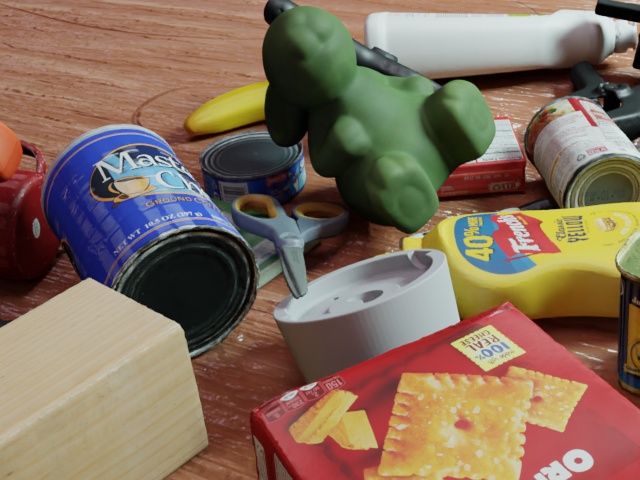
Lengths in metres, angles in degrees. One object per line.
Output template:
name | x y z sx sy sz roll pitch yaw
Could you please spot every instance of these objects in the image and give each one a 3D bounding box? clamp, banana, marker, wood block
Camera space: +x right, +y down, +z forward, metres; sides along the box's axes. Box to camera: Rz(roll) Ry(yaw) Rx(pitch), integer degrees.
clamp | 0.043 -0.147 0.907 0.210 0.036 0.164 29 7 5
banana | -0.026 -0.127 0.986 0.198 0.037 0.069 -4 30 7
marker | 0.116 -0.008 0.772 0.121 0.020 0.020 -16 32 -14
clamp | 0.242 -0.118 0.912 0.120 0.039 0.171 11 28 40
wood block | -0.169 0.115 0.559 0.091 0.090 0.205 22 42 39

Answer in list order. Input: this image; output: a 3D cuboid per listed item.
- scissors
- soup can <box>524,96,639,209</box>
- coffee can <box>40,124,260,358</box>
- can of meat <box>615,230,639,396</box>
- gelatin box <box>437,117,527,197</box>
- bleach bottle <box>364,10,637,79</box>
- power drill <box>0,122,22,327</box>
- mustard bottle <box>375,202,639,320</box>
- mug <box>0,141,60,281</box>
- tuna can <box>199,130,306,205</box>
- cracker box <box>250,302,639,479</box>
scissors | -0.005 0.001 0.736 0.096 0.016 0.202 -3 19 -21
soup can | 0.197 -0.055 0.785 0.068 0.068 0.102 -9 31 -2
coffee can | -0.116 -0.001 0.709 0.102 0.103 0.140 -20 40 -20
can of meat | 0.216 0.048 0.591 0.102 0.084 0.057 14 36 32
gelatin box | 0.123 -0.067 0.860 0.073 0.030 0.089 -4 31 2
bleach bottle | 0.170 -0.186 1.010 0.251 0.068 0.102 -1 16 8
power drill | -0.240 0.014 0.698 0.184 0.057 0.187 -5 63 3
mustard bottle | 0.130 0.015 0.692 0.192 0.058 0.096 -3 31 8
mug | -0.242 -0.024 0.801 0.081 0.093 0.117 7 60 13
tuna can | -0.055 -0.058 0.879 0.086 0.034 0.086 -5 31 3
cracker box | 0.083 0.129 0.497 0.164 0.072 0.214 -20 33 -19
